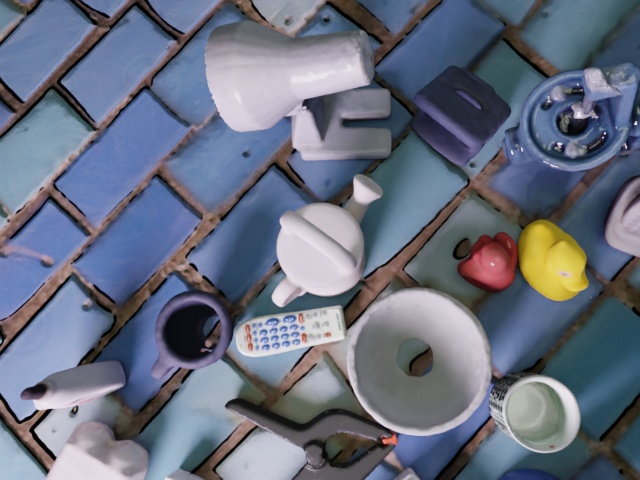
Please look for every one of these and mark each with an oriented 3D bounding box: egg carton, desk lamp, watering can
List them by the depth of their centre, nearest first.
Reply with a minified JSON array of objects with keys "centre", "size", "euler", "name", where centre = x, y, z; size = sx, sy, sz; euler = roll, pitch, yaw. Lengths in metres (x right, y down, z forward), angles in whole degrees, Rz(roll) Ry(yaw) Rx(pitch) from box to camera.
[{"centre":[0.004,0.001,0.661],"size":[0.101,0.194,0.173],"euler":[17,82,7],"name":"watering can"},{"centre":[-0.013,-0.178,0.684],"size":[0.203,0.213,0.118],"euler":[-1,80,4],"name":"desk lamp"},{"centre":[-0.278,0.303,0.692],"size":[0.107,0.069,0.150],"euler":[25,83,8],"name":"egg carton"}]

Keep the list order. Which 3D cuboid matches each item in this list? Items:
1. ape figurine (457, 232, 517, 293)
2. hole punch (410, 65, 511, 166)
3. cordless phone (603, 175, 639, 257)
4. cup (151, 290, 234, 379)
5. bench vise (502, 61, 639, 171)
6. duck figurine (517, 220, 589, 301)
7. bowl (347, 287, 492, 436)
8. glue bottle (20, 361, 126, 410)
[{"centre":[0.207,0.025,0.693],"size":[0.078,0.092,0.076],"euler":[-18,79,1],"name":"ape figurine"},{"centre":[0.179,-0.168,0.730],"size":[0.108,0.091,0.101],"euler":[41,85,10],"name":"hole punch"},{"centre":[0.421,-0.031,0.640],"size":[0.147,0.185,0.094],"euler":[15,81,7],"name":"cordless phone"},{"centre":[-0.151,0.121,0.702],"size":[0.091,0.095,0.118],"euler":[39,85,10],"name":"cup"},{"centre":[0.328,-0.160,0.652],"size":[0.207,0.220,0.121],"euler":[-27,79,-1],"name":"bench vise"},{"centre":[0.287,0.021,0.691],"size":[0.077,0.086,0.104],"euler":[-24,79,0],"name":"duck figurine"},{"centre":[0.116,0.144,0.688],"size":[0.167,0.075,0.167],"euler":[-1,80,4],"name":"bowl"},{"centre":[-0.294,0.172,0.664],"size":[0.078,0.173,0.037],"euler":[-27,79,0],"name":"glue bottle"}]
